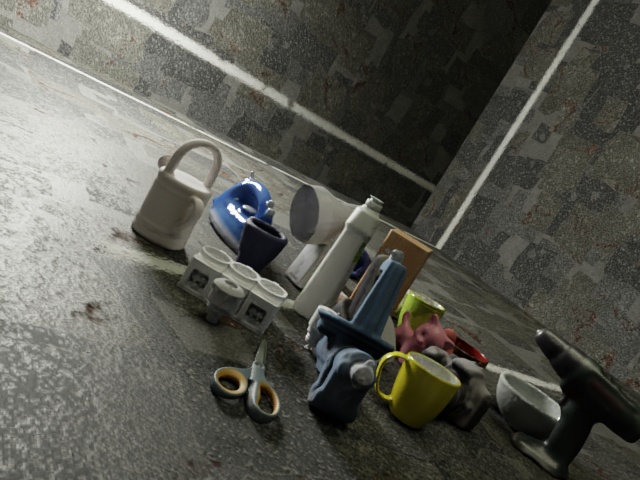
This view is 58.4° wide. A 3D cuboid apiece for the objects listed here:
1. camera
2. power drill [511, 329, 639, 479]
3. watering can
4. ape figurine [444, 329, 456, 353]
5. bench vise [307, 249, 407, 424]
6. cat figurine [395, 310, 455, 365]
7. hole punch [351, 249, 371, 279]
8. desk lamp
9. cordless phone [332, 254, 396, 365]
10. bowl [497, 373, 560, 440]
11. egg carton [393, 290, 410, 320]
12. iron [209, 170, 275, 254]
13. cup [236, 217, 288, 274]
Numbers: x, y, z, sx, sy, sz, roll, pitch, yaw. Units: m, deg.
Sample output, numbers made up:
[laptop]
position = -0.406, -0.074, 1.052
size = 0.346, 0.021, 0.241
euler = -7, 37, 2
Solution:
[camera]
position = 0.207, 0.238, 0.970
size = 0.137, 0.101, 0.142
euler = 20, 14, -45
[power drill]
position = 0.437, 0.301, 1.016
size = 0.229, 0.208, 0.076
euler = 35, 11, 23
[watering can]
position = -0.245, -0.092, 0.999
size = 0.172, 0.194, 0.101
euler = 35, 11, 23
[ape figurine]
position = 0.246, 0.222, 1.179
size = 0.076, 0.092, 0.077
euler = 25, 12, -28
[bench vise]
position = 0.071, 0.127, 0.779
size = 0.122, 0.219, 0.207
euler = 26, 11, -25
[cat figurine]
position = 0.195, 0.189, 1.120
size = 0.067, 0.117, 0.127
euler = 22, 14, -41
[hole punch]
position = 0.098, 0.049, 1.584
size = 0.101, 0.091, 0.108
euler = 19, 16, -49
[desk lamp]
position = 0.011, 0.004, 1.208
size = 0.204, 0.213, 0.117
euler = 23, 13, -37
[cordless phone]
position = 0.101, 0.120, 0.991
size = 0.148, 0.185, 0.093
euler = 20, 15, -45
[bowl]
position = 0.411, 0.341, 1.128
size = 0.167, 0.074, 0.167
euler = 30, 10, -6
[egg carton]
position = 0.181, 0.142, 1.436
size = 0.107, 0.069, 0.150
euler = 25, 12, -29
[iron]
position = -0.146, -0.056, 1.251
size = 0.119, 0.141, 0.257
euler = 24, 12, -33
[cup]
position = -0.128, 0.011, 1.114
size = 0.092, 0.095, 0.117
euler = 22, 13, -40
